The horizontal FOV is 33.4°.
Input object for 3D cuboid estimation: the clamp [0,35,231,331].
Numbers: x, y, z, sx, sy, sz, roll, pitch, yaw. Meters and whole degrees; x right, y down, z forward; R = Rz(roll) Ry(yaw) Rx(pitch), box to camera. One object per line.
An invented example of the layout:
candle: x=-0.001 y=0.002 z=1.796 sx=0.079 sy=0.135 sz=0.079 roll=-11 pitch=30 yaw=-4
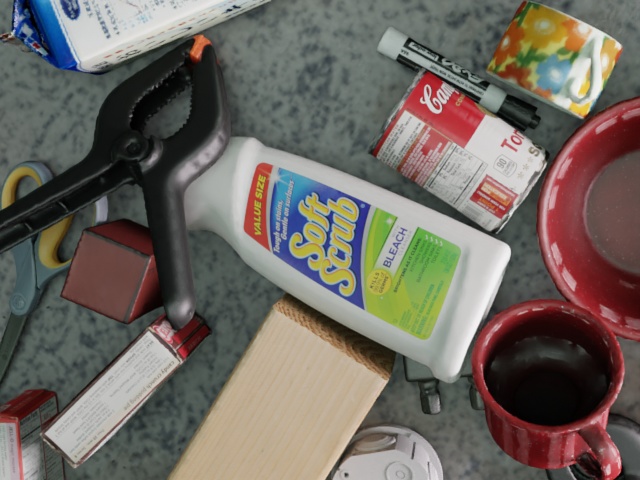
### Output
clamp: x=-0.129 y=-0.049 z=0.707 sx=0.165 sy=0.036 sz=0.210 roll=11 pitch=63 yaw=15

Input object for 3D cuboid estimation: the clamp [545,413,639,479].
clamp: x=0.226 y=0.168 z=0.732 sx=0.171 sy=0.039 sz=0.120 roll=45 pitch=98 yaw=1

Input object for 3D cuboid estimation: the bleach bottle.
bleach bottle: x=-0.005 y=0.001 z=0.723 sx=0.251 sy=0.068 sz=0.102 roll=23 pitch=88 yaw=13

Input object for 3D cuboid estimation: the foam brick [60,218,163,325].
foam brick: x=-0.136 y=0.020 z=0.745 sx=0.051 sy=0.078 sz=0.053 roll=22 pitch=99 yaw=7

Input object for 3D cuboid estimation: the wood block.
wood block: x=-0.040 y=0.147 z=0.741 sx=0.091 sy=0.090 sz=0.206 roll=32 pitch=100 yaw=3

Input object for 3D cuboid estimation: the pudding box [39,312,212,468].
pudding box: x=-0.133 y=0.098 z=0.748 sx=0.039 sy=0.090 sz=0.113 roll=44 pitch=101 yaw=0

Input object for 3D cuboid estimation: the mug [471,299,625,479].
mug: x=0.153 y=0.106 z=0.689 sx=0.093 sy=0.081 sz=0.117 roll=-32 pitch=57 yaw=-10

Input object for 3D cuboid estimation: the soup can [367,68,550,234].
soup can: x=0.091 y=-0.058 z=0.709 sx=0.102 sy=0.068 sz=0.068 roll=34 pitch=100 yaw=2

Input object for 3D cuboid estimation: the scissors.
scissors: x=-0.227 y=0.027 z=0.789 sx=0.096 sy=0.016 sz=0.202 roll=45 pitch=110 yaw=14

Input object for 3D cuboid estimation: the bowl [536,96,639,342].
bowl: x=0.223 y=-0.016 z=0.702 sx=0.162 sy=0.055 sz=0.162 roll=1 pitch=97 yaw=8

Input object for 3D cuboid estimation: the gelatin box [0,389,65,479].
gelatin box: x=-0.215 y=0.160 z=0.775 sx=0.030 sy=0.073 sz=0.089 roll=-3 pitch=96 yaw=8

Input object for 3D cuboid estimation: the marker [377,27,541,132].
marker: x=0.096 y=-0.109 z=0.727 sx=0.121 sy=0.020 sz=0.020 roll=29 pitch=100 yaw=4
